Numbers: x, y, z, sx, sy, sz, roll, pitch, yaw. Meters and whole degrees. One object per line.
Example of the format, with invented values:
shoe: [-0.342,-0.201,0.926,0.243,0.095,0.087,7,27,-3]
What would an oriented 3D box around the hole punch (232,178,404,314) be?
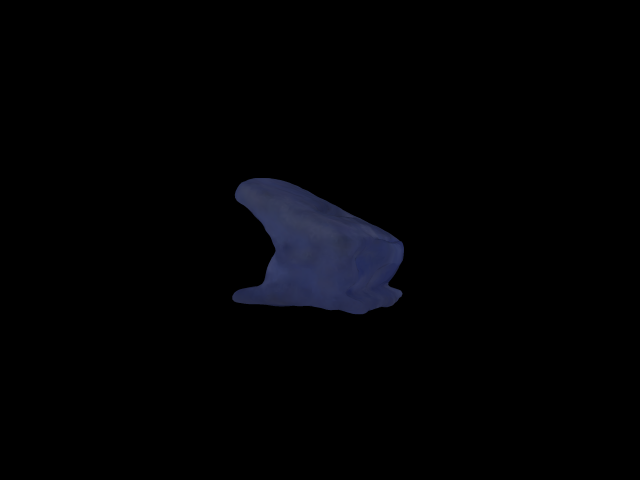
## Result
hole punch: [0.004,0.001,0.400,0.100,0.091,0.109,0,0,25]
